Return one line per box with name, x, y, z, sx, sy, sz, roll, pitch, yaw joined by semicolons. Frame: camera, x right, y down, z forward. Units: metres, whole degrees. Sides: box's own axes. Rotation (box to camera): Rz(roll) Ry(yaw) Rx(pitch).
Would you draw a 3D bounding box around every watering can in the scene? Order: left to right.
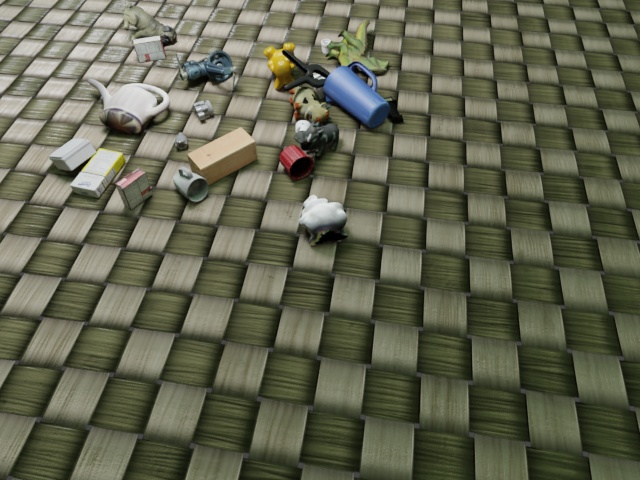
watering can;-0.720;-0.492;1.861;0.348;0.101;0.230;11;54;9

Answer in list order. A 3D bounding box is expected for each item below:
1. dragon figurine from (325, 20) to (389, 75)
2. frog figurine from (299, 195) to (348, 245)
dragon figurine;0.169;-0.745;2.079;0.244;0.120;0.417;39;62;7
frog figurine;0.005;-0.077;1.523;0.137;0.121;0.162;-21;64;9
